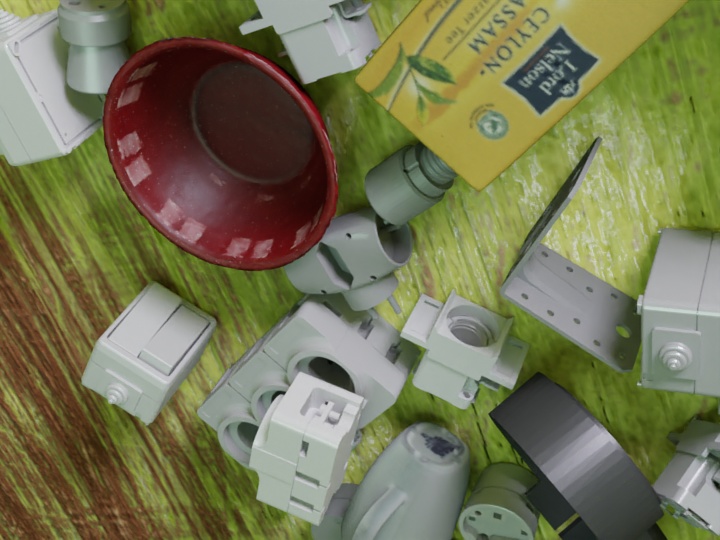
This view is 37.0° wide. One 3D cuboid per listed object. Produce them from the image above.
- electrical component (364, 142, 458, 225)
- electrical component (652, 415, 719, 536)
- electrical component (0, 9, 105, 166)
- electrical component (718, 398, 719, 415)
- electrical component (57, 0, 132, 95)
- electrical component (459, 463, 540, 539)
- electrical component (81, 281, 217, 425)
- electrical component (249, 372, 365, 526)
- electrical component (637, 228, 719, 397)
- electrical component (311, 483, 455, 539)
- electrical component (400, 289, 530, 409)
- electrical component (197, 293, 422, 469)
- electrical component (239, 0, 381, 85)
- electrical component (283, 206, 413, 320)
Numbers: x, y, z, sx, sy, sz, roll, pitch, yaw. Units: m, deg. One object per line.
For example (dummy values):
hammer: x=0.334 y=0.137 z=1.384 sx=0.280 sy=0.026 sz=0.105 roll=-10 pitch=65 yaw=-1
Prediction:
electrical component: x=0.038 y=-0.058 z=0.653 sx=0.078 sy=0.040 sz=0.040 roll=-32 pitch=106 yaw=38
electrical component: x=0.221 y=0.131 z=0.681 sx=0.042 sy=0.063 sz=0.081 roll=37 pitch=172 yaw=-4
electrical component: x=-0.221 y=-0.125 z=0.712 sx=0.061 sy=0.061 sz=0.096 roll=-8 pitch=120 yaw=29
electrical component: x=0.260 y=0.080 z=0.645 sx=0.083 sy=0.047 sz=0.075 roll=7 pitch=126 yaw=21
electrical component: x=-0.167 y=-0.146 z=0.683 sx=0.045 sy=0.045 sz=0.055 roll=14 pitch=128 yaw=15
electrical component: x=0.105 y=0.175 z=0.787 sx=0.055 sy=0.047 sz=0.055 roll=13 pitch=128 yaw=17
electrical component: x=-0.157 y=0.062 z=0.795 sx=0.062 sy=0.096 sz=0.061 roll=32 pitch=131 yaw=0
electrical component: x=-0.038 y=0.120 z=0.727 sx=0.056 sy=0.050 sz=0.089 roll=21 pitch=130 yaw=10
electrical component: x=0.193 y=0.027 z=0.605 sx=0.061 sy=0.096 sz=0.061 roll=5 pitch=125 yaw=22
electrical component: x=0.023 y=0.234 z=0.850 sx=0.138 sy=0.073 sz=0.052 roll=30 pitch=131 yaw=3
electrical component: x=0.067 y=0.056 z=0.722 sx=0.081 sy=0.042 sz=0.063 roll=26 pitch=132 yaw=6
electrical component: x=-0.041 y=0.085 z=0.780 sx=0.089 sy=0.061 sz=0.150 roll=41 pitch=130 yaw=-7
electrical component: x=-0.022 y=-0.144 z=0.618 sx=0.081 sy=0.042 sz=0.063 roll=-11 pitch=119 yaw=31
electrical component: x=0.000 y=0.000 z=0.711 sx=0.077 sy=0.043 sz=0.079 roll=-16 pitch=116 yaw=33
